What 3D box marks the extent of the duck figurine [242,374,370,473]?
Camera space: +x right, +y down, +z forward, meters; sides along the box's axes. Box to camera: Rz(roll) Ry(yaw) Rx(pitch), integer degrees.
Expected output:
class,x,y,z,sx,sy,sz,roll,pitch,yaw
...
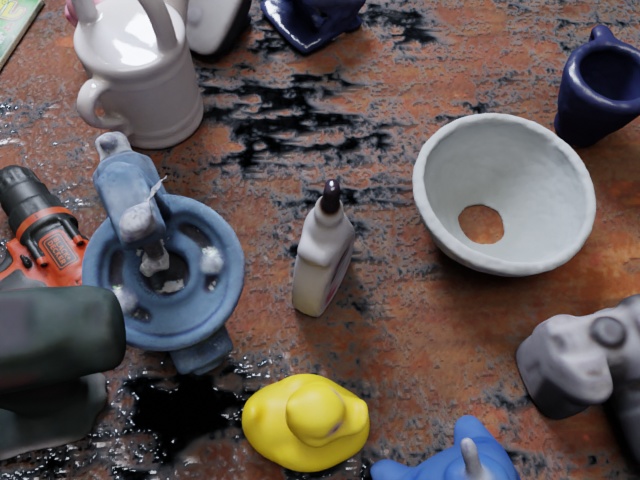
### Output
class,x,y,z,sx,sy,sz,roll,pitch,yaw
duck figurine,-0.010,0.137,0.446,0.104,0.086,0.077,4,64,-1

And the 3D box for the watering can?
class,x,y,z,sx,sy,sz,roll,pitch,yaw
watering can,-0.172,-0.186,0.535,0.101,0.194,0.173,3,64,-1

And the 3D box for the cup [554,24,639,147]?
class,x,y,z,sx,sy,sz,roll,pitch,yaw
cup,0.283,-0.153,0.596,0.091,0.095,0.118,3,64,-1

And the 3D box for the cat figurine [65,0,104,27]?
class,x,y,z,sx,sy,sz,roll,pitch,yaw
cat figurine,-0.237,-0.262,0.611,0.067,0.118,0.127,-9,65,-7

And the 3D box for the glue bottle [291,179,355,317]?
class,x,y,z,sx,sy,sz,roll,pitch,yaw
glue bottle,0.004,0.002,0.464,0.037,0.173,0.078,22,65,8

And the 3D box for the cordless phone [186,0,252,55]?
class,x,y,z,sx,sy,sz,roll,pitch,yaw
cordless phone,-0.144,-0.300,0.596,0.147,0.185,0.094,33,67,13

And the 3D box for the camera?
class,x,y,z,sx,sy,sz,roll,pitch,yaw
camera,0.256,0.120,0.460,0.143,0.101,0.136,-10,65,-7

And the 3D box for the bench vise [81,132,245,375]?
class,x,y,z,sx,sy,sz,roll,pitch,yaw
bench vise,-0.144,-0.007,0.435,0.207,0.220,0.122,42,70,16

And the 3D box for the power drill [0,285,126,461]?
class,x,y,z,sx,sy,sz,roll,pitch,yaw
power drill,-0.239,0.096,0.387,0.230,0.208,0.075,-13,65,-9

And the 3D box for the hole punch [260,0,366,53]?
class,x,y,z,sx,sy,sz,roll,pitch,yaw
hole punch,-0.009,-0.289,0.650,0.101,0.091,0.108,-34,70,-17

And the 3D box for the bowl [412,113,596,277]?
class,x,y,z,sx,sy,sz,roll,pitch,yaw
bowl,0.164,-0.033,0.544,0.167,0.075,0.167,1,64,-2

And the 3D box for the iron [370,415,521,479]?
class,x,y,z,sx,sy,sz,roll,pitch,yaw
iron,0.136,0.246,0.370,0.119,0.141,0.258,-23,68,-13
